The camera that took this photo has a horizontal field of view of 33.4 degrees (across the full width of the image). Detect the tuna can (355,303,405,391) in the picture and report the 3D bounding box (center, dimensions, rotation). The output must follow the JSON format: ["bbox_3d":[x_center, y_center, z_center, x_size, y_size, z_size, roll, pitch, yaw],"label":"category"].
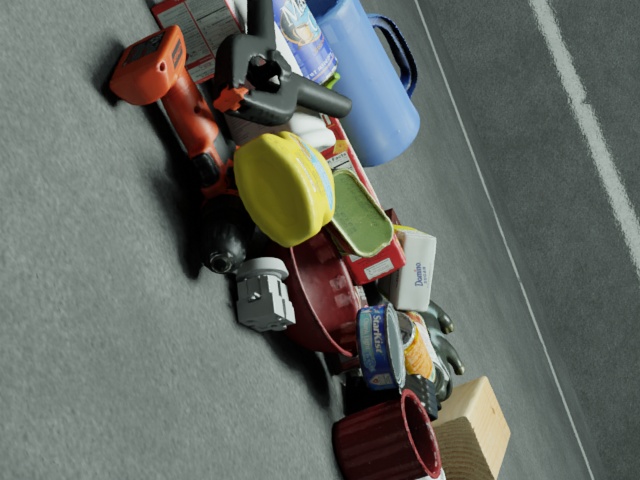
[{"bbox_3d":[0.061,0.108,1.072,0.086,0.034,0.086,-9,90,-78],"label":"tuna can"}]

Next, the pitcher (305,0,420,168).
[{"bbox_3d":[0.039,-0.227,1.397,0.149,0.145,0.242,-91,159,-44],"label":"pitcher"}]

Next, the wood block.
[{"bbox_3d":[0.177,0.250,1.356,0.091,0.090,0.206,67,16,1],"label":"wood block"}]

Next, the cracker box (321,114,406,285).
[{"bbox_3d":[0.019,-0.067,1.255,0.213,0.072,0.164,63,3,-12],"label":"cracker box"}]

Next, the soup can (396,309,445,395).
[{"bbox_3d":[0.105,0.139,1.279,0.068,0.068,0.102,57,9,-34],"label":"soup can"}]

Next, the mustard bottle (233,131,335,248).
[{"bbox_3d":[-0.024,-0.052,0.977,0.096,0.058,0.191,60,12,-3],"label":"mustard bottle"}]

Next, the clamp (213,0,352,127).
[{"bbox_3d":[-0.052,-0.169,1.012,0.164,0.036,0.209,57,29,-3],"label":"clamp"}]

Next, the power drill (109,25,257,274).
[{"bbox_3d":[-0.111,-0.079,0.930,0.184,0.057,0.187,-91,157,-59],"label":"power drill"}]

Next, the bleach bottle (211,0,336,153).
[{"bbox_3d":[-0.074,-0.198,1.115,0.067,0.103,0.251,-15,84,-53],"label":"bleach bottle"}]

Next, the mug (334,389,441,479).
[{"bbox_3d":[0.071,0.212,1.080,0.117,0.082,0.093,46,27,-51],"label":"mug"}]

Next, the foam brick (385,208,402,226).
[{"bbox_3d":[0.093,0.005,1.474,0.078,0.051,0.053,62,17,-19],"label":"foam brick"}]

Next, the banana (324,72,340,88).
[{"bbox_3d":[0.014,-0.112,1.353,0.037,0.070,0.198,-43,123,-48],"label":"banana"}]

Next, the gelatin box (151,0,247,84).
[{"bbox_3d":[-0.113,-0.209,1.059,0.089,0.073,0.030,62,18,-20],"label":"gelatin box"}]

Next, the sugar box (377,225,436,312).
[{"bbox_3d":[0.108,0.033,1.346,0.176,0.048,0.093,-140,-124,-82],"label":"sugar box"}]

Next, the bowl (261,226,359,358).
[{"bbox_3d":[-0.016,0.049,1.062,0.162,0.055,0.162,57,19,-33],"label":"bowl"}]

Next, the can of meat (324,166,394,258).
[{"bbox_3d":[0.026,-0.030,1.130,0.102,0.057,0.084,52,-9,-11],"label":"can of meat"}]

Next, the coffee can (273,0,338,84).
[{"bbox_3d":[-0.056,-0.241,1.229,0.140,0.103,0.102,59,19,-29],"label":"coffee can"}]

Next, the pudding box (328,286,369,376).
[{"bbox_3d":[0.033,0.099,1.181,0.090,0.039,0.113,71,17,7],"label":"pudding box"}]
